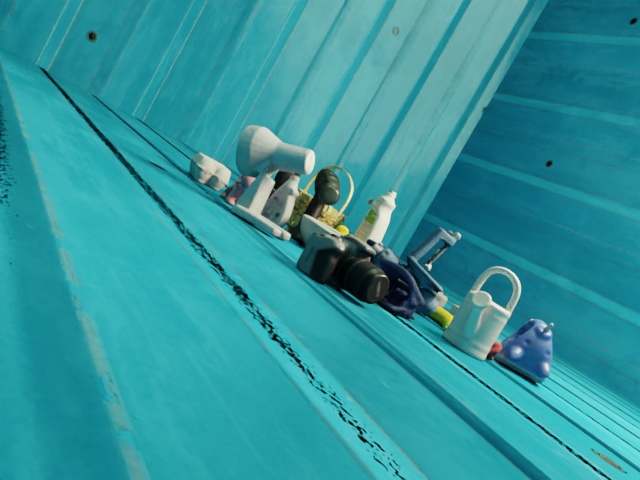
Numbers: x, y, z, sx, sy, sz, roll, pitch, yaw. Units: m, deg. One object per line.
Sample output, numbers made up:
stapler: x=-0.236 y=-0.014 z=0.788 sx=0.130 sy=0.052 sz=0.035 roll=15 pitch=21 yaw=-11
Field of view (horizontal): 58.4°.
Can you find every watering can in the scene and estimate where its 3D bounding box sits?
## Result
watering can: x=0.348 y=0.147 z=1.202 sx=0.101 sy=0.194 sz=0.173 roll=30 pitch=4 yaw=7

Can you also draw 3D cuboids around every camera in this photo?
camera: x=0.056 y=0.048 z=1.045 sx=0.144 sy=0.101 sz=0.136 roll=25 pitch=6 yaw=-45

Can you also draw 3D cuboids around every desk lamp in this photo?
desk lamp: x=-0.117 y=-0.139 z=1.323 sx=0.202 sy=0.213 sz=0.118 roll=31 pitch=4 yaw=19

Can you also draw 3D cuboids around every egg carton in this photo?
egg carton: x=-0.313 y=-0.193 z=1.621 sx=0.107 sy=0.069 sz=0.150 roll=27 pitch=5 yaw=-27

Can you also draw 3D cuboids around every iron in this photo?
iron: x=0.501 y=0.248 z=1.392 sx=0.118 sy=0.141 sz=0.259 roll=30 pitch=4 yaw=7

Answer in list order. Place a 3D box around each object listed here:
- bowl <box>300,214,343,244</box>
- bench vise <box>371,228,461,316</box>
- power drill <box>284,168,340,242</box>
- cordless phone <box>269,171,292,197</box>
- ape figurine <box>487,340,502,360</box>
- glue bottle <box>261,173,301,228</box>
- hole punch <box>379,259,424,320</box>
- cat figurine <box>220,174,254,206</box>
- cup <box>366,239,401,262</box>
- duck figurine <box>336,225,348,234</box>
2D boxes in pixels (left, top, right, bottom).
bowl: x=0.013 y=0.005 z=1.440 sx=0.167 sy=0.075 sz=0.167 roll=29 pitch=4 yaw=-2
bench vise: x=0.233 y=0.051 z=1.386 sx=0.208 sy=0.220 sz=0.121 roll=28 pitch=4 yaw=-18
power drill: x=-0.013 y=-0.097 z=1.556 sx=0.076 sy=0.208 sz=0.229 roll=28 pitch=4 yaw=-14
cordless phone: x=-0.145 y=-0.168 z=1.670 sx=0.147 sy=0.185 sz=0.094 roll=32 pitch=5 yaw=33
ape figurine: x=0.377 y=0.214 z=1.294 sx=0.076 sy=0.092 sz=0.077 roll=28 pitch=5 yaw=-24
glue bottle: x=-0.088 y=-0.111 z=1.463 sx=0.077 sy=0.173 sz=0.037 roll=32 pitch=5 yaw=35
hole punch: x=0.163 y=0.101 z=1.198 sx=0.101 sy=0.091 sz=0.108 roll=26 pitch=6 yaw=-42
cat figurine: x=-0.192 y=-0.139 z=1.470 sx=0.067 sy=0.118 sz=0.127 roll=27 pitch=5 yaw=-29
cup: x=0.166 y=0.063 z=1.634 sx=0.117 sy=0.095 sz=0.092 roll=32 pitch=5 yaw=27
duck figurine: x=0.055 y=-0.002 z=1.724 sx=0.078 sy=0.086 sz=0.104 roll=28 pitch=5 yaw=-20
